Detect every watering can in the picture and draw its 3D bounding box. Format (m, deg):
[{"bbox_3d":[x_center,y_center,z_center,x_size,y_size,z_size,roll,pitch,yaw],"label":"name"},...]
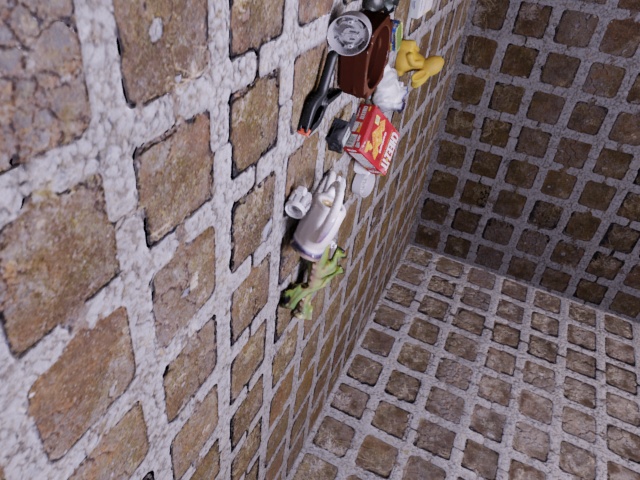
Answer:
[{"bbox_3d":[0.004,-0.073,1.449,0.221,0.103,0.353,-60,-169,18],"label":"watering can"}]

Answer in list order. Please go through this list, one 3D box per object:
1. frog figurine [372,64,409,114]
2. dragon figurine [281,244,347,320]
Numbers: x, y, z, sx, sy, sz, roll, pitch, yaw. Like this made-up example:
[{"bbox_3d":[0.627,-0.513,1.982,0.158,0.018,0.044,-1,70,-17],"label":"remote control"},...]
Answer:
[{"bbox_3d":[0.221,-0.519,1.757,0.157,0.123,0.138,37,79,-35],"label":"frog figurine"},{"bbox_3d":[-0.032,0.120,1.604,0.247,0.123,0.400,-50,156,-31],"label":"dragon figurine"}]
